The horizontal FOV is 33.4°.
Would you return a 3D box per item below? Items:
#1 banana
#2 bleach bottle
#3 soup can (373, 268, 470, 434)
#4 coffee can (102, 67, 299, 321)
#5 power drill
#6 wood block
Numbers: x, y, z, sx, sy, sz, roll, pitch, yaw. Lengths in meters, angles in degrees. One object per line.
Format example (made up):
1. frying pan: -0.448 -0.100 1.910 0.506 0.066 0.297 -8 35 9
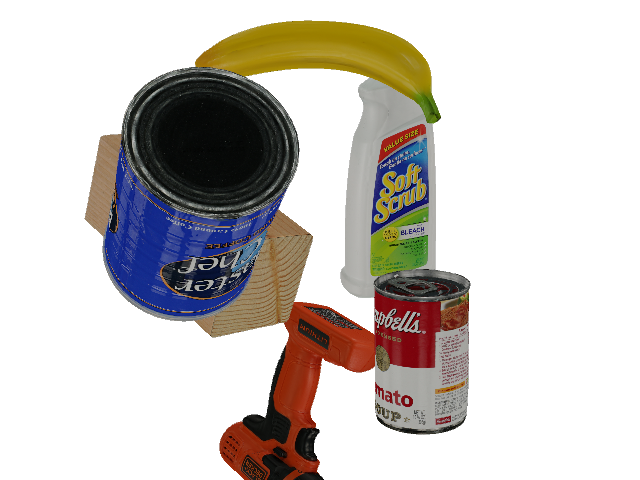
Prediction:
1. banana: 0.003 -0.143 0.836 0.198 0.069 0.037 11 -35 9
2. bleach bottle: 0.068 -0.071 1.094 0.102 0.251 0.068 -10 22 -16
3. soup can: 0.072 0.078 0.762 0.068 0.102 0.068 -1 15 0
4. coffee can: -0.078 -0.024 0.663 0.102 0.103 0.140 0 -28 -16
5. power drill: -0.006 0.163 0.966 0.057 0.188 0.185 12 13 -46
6. wood block: -0.113 -0.012 0.947 0.090 0.091 0.206 -8 34 -43
